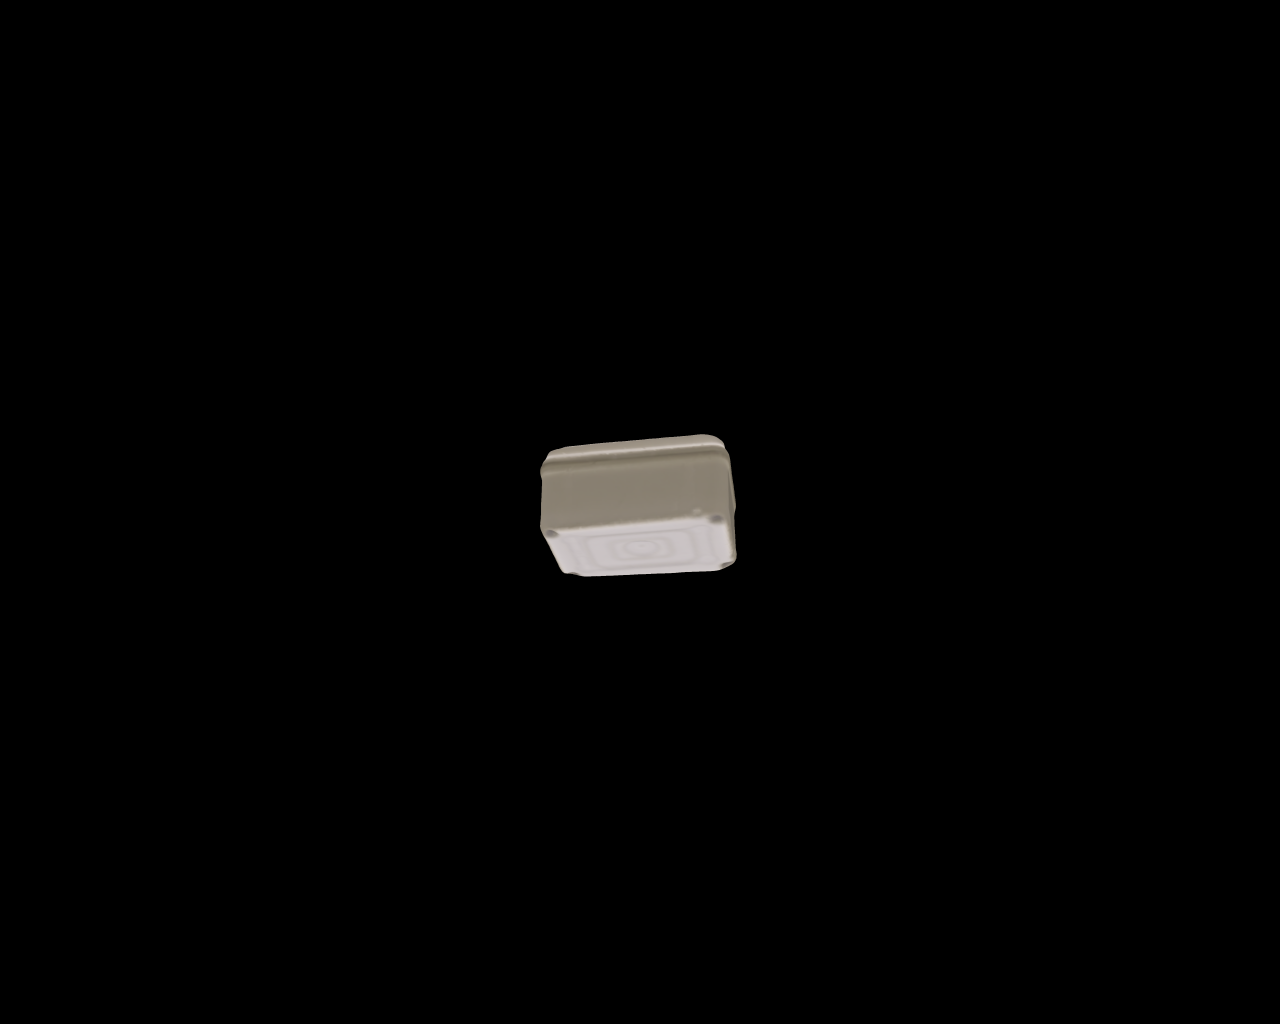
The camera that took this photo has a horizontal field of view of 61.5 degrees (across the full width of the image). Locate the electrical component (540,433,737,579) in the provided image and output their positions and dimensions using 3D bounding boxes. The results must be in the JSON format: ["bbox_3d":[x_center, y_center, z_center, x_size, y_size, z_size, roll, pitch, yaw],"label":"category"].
[{"bbox_3d":[0.001,-0.003,0.650,0.113,0.057,0.078,-4,-28,7],"label":"electrical component"}]
